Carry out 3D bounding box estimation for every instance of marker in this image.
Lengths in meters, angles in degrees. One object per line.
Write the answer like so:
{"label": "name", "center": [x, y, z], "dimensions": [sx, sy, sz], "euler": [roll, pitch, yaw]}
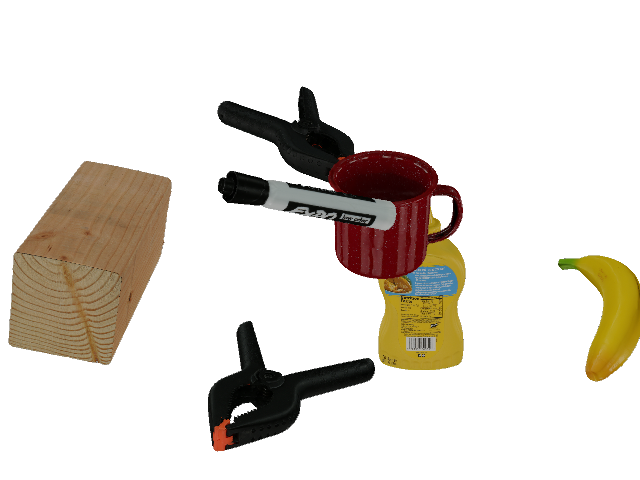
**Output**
{"label": "marker", "center": [-0.007, -0.024, 0.645], "dimensions": [0.120, 0.020, 0.020], "euler": [9, -5, -33]}

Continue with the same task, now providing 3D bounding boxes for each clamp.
{"label": "clamp", "center": [-0.029, -0.110, 1.120], "dimensions": [0.120, 0.039, 0.172], "euler": [-14, 40, -23]}
{"label": "clamp", "center": [-0.044, 0.154, 1.101], "dimensions": [0.165, 0.036, 0.209], "euler": [11, 26, 15]}

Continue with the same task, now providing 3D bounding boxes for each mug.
{"label": "mug", "center": [0.065, -0.021, 0.926], "dimensions": [0.117, 0.081, 0.093], "euler": [-4, 33, -5]}

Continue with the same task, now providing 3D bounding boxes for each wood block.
{"label": "wood block", "center": [-0.202, 0.013, 0.961], "dimensions": [0.090, 0.091, 0.206], "euler": [12, 25, -1]}

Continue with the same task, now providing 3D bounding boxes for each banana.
{"label": "banana", "center": [0.275, 0.065, 1.019], "dimensions": [0.070, 0.037, 0.197], "euler": [-29, 23, 19]}

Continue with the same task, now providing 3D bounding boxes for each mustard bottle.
{"label": "mustard bottle", "center": [0.112, 0.049, 1.182], "dimensions": [0.096, 0.192, 0.058], "euler": [1, 25, 6]}
